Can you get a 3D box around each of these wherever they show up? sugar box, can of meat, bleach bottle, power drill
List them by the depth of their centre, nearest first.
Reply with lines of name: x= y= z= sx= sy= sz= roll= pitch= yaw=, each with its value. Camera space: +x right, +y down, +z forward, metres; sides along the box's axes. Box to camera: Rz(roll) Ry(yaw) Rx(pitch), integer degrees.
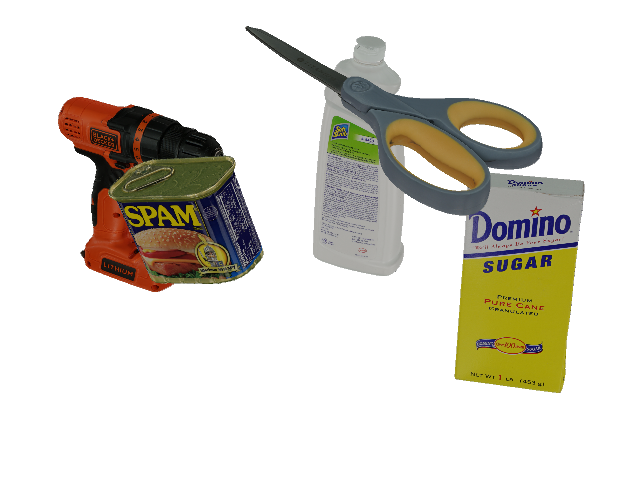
can of meat: x=-0.102 y=-0.014 z=0.827 sx=0.102 sy=0.084 sz=0.057 roll=0 pitch=34 yaw=30
sugar box: x=0.163 y=0.035 z=0.886 sx=0.093 sy=0.176 sz=0.048 roll=5 pitch=23 yaw=13
power drill: x=-0.179 y=-0.044 z=1.081 sx=0.185 sy=0.188 sz=0.057 roll=19 pitch=32 yaw=24
bleach bottle: x=0.048 y=-0.088 z=1.112 sx=0.103 sy=0.251 sz=0.068 roll=13 pitch=33 yaw=13

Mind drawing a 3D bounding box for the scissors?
scissors: x=0.042 y=-0.080 z=0.586 sx=0.096 sy=0.016 sz=0.202 roll=-16 pitch=44 yaw=-21
